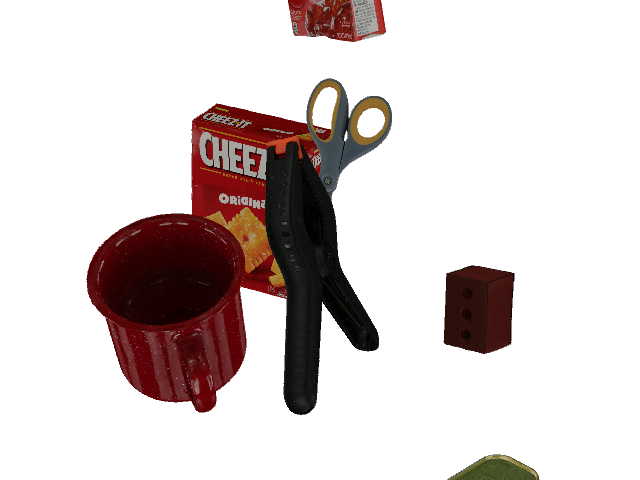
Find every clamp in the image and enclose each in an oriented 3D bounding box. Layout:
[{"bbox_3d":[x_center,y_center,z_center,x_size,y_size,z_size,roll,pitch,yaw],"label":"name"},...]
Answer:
[{"bbox_3d":[-0.003,0.020,0.867,0.036,0.210,0.164,-9,2,24],"label":"clamp"}]

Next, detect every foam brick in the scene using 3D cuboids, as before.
[{"bbox_3d":[0.162,0.070,1.089,0.053,0.078,0.051,11,17,39],"label":"foam brick"}]

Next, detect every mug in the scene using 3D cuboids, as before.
[{"bbox_3d":[-0.084,0.052,0.642,0.093,0.081,0.117,-18,48,-14],"label":"mug"}]

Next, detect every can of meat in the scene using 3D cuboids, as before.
[{"bbox_3d":[0.134,0.241,0.889,0.101,0.084,0.058,-21,28,-36],"label":"can of meat"}]

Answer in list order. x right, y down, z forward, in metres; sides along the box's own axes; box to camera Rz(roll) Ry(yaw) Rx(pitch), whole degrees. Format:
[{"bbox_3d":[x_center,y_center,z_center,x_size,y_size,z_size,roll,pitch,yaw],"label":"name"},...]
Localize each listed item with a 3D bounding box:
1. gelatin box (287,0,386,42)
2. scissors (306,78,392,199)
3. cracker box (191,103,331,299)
[{"bbox_3d":[0.005,-0.180,0.746,0.030,0.073,0.089,-21,23,-25],"label":"gelatin box"},{"bbox_3d":[0.027,-0.066,1.070,0.096,0.202,0.016,-2,-11,1],"label":"scissors"},{"bbox_3d":[-0.074,-0.043,1.303,0.164,0.214,0.072,15,32,20],"label":"cracker box"}]
